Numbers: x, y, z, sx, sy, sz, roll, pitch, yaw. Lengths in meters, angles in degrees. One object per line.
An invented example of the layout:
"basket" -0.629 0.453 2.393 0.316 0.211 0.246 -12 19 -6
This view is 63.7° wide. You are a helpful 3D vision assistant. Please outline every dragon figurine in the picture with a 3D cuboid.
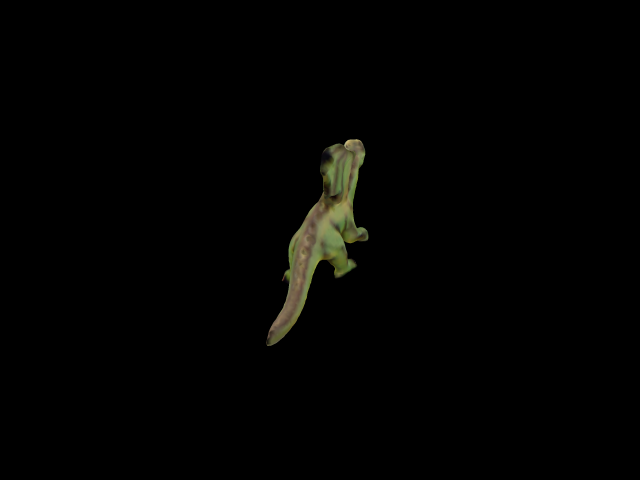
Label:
"dragon figurine" 0.003 -0.043 0.850 0.122 0.237 0.419 10 36 15
